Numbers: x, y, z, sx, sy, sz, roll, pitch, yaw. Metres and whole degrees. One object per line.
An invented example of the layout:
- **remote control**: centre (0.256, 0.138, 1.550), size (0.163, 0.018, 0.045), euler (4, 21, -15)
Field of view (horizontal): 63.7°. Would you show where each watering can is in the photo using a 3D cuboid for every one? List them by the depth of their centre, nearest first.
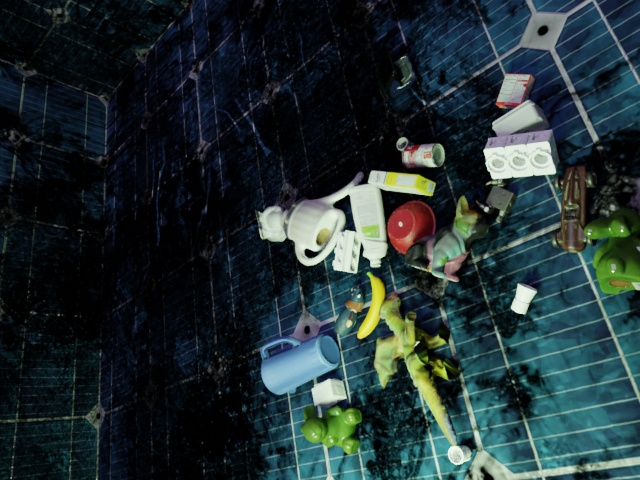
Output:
- **watering can**: centre (0.005, -0.086, 1.699), size (0.226, 0.103, 0.349), euler (22, 82, 42)

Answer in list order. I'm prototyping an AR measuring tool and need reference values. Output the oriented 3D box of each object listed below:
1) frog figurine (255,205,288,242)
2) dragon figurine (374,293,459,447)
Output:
- **frog figurine**: centre (-0.138, -0.065, 1.849), size (0.159, 0.120, 0.140), euler (-13, 54, 3)
- **dragon figurine**: centre (0.233, 0.330, 1.365), size (0.239, 0.122, 0.418), euler (-40, 49, 52)
